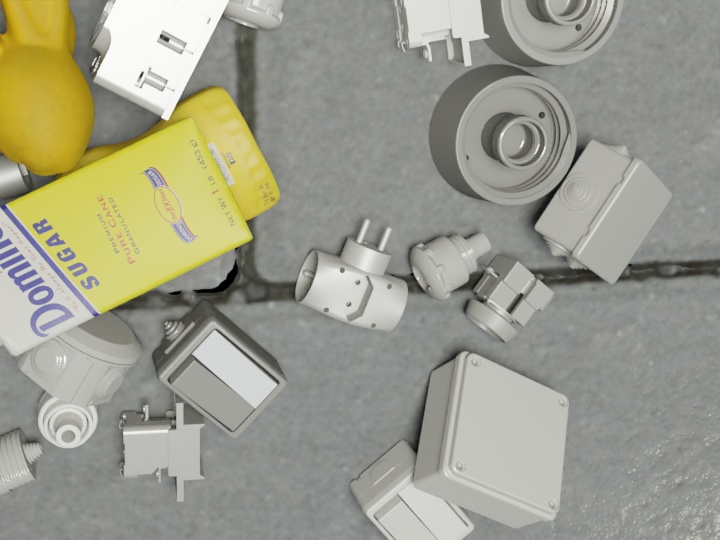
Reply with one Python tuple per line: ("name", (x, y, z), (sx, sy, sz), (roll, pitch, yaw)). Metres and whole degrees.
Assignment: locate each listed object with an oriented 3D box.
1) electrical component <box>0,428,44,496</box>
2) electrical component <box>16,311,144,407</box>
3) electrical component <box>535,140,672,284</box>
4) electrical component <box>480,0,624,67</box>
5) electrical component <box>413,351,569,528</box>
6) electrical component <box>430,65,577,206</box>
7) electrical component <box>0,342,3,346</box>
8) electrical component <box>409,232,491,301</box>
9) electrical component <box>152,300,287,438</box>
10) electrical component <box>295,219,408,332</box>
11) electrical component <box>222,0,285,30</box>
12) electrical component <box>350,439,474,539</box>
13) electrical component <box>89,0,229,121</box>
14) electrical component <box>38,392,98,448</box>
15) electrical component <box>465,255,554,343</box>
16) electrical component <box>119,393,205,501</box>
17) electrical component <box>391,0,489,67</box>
("electrical component", (-0.275, 0.148, 0.796), (0.081, 0.043, 0.043), (-22, 110, -9))
("electrical component", (-0.201, 0.057, 0.773), (0.080, 0.080, 0.051), (28, 102, -20))
("electrical component", (0.192, -0.046, 0.849), (0.099, 0.048, 0.100), (-57, 146, 5))
("electrical component", (0.145, -0.204, 0.805), (0.108, 0.060, 0.108), (-4, 106, -14))
("electrical component", (0.107, 0.137, 0.864), (0.109, 0.056, 0.108), (25, 56, -20))
("electrical component", (0.114, -0.101, 0.825), (0.108, 0.060, 0.108), (-4, 106, -14))
("electrical component", (-0.293, 0.037, 0.752), (0.095, 0.059, 0.053), (-27, 110, -7))
("electrical component", (0.074, -0.008, 0.849), (0.062, 0.048, 0.048), (-29, 111, -13))
("electrical component", (-0.110, 0.072, 0.811), (0.061, 0.061, 0.096), (-47, 111, 1))
("electrical component", (0.000, 0.000, 0.831), (0.077, 0.043, 0.079), (19, 99, -19))
("electrical component", (-0.071, -0.203, 0.756), (0.048, 0.048, 0.062), (17, 93, -19))
("electrical component", (0.048, 0.201, 0.890), (0.062, 0.061, 0.096), (-40, 111, -2))
("electrical component", (-0.117, -0.202, 0.710), (0.060, 0.105, 0.186), (26, 97, -20))
("electrical component", (-0.215, 0.110, 0.792), (0.043, 0.062, 0.043), (-4, 106, -14))
("electrical component", (0.118, 0.025, 0.870), (0.066, 0.048, 0.055), (39, 85, -21))
("electrical component", (-0.153, 0.133, 0.827), (0.064, 0.042, 0.081), (-1, 104, -11))
("electrical component", (0.057, -0.190, 0.795), (0.064, 0.042, 0.081), (-12, 107, -10))
